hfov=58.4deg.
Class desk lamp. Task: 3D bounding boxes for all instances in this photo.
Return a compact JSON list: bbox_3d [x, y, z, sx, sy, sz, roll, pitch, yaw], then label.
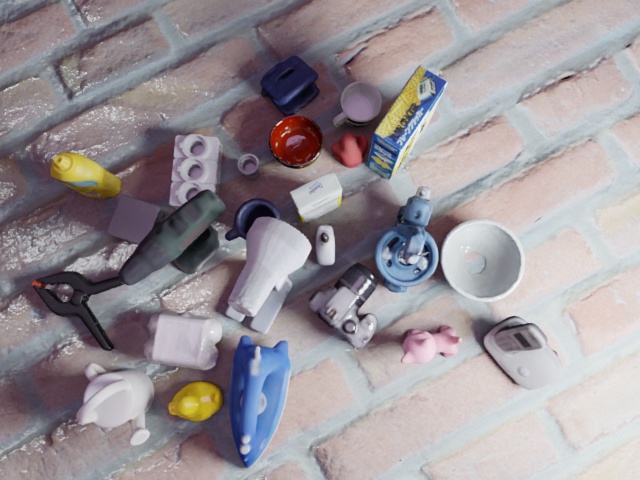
[{"bbox_3d":[-0.105,0.072,1.089,0.118,0.213,0.203,26,83,5],"label":"desk lamp"}]

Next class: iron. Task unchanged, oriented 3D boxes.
[{"bbox_3d":[-0.126,0.316,1.088,0.118,0.141,0.258,6,81,2],"label":"iron"}]

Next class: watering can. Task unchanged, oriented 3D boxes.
[{"bbox_3d":[-0.380,0.301,1.067,0.172,0.194,0.101,26,83,5],"label":"watering can"}]

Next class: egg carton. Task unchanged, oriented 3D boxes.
[{"bbox_3d":[-0.273,0.200,1.144,0.150,0.069,0.107,6,81,2],"label":"egg carton"}]

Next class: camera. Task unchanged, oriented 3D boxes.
[{"bbox_3d":[0.067,0.123,1.136,0.143,0.101,0.137,40,84,6],"label":"camera"}]

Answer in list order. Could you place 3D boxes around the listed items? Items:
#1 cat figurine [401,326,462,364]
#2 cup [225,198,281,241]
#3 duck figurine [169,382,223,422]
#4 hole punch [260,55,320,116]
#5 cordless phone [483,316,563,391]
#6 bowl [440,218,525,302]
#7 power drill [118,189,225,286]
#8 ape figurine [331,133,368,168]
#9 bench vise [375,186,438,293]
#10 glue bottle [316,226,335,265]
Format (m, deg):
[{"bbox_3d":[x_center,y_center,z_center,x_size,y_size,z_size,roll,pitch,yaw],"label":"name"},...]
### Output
[{"bbox_3d":[0.213,0.204,1.113,0.128,0.118,0.067,-9,81,0],"label":"cat figurine"},{"bbox_3d":[-0.133,-0.025,1.164,0.118,0.095,0.091,-29,82,-3],"label":"cup"},{"bbox_3d":[-0.245,0.319,1.117,0.104,0.086,0.077,-11,81,-1],"label":"duck figurine"},{"bbox_3d":[-0.067,-0.333,1.212,0.109,0.091,0.101,-40,83,-5],"label":"hole punch"},{"bbox_3d":[0.397,0.213,1.075,0.094,0.185,0.147,-43,83,-5],"label":"cordless phone"},{"bbox_3d":[0.321,0.044,1.158,0.167,0.075,0.167,0,81,1],"label":"bowl"},{"bbox_3d":[-0.268,0.007,1.103,0.075,0.208,0.230,41,84,7],"label":"power drill"},{"bbox_3d":[0.062,-0.194,1.189,0.078,0.092,0.076,2,81,1],"label":"ape figurine"},{"bbox_3d":[0.165,-0.008,1.094,0.121,0.220,0.207,-2,81,1],"label":"bench vise"},{"bbox_3d":[0.010,0.004,1.118,0.037,0.173,0.078,-2,81,1],"label":"glue bottle"}]
